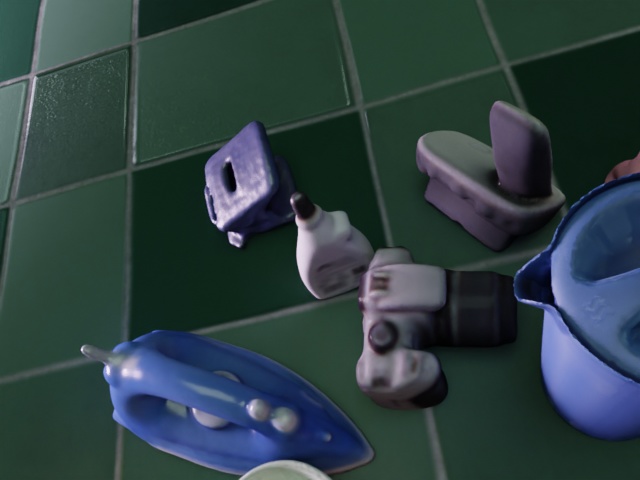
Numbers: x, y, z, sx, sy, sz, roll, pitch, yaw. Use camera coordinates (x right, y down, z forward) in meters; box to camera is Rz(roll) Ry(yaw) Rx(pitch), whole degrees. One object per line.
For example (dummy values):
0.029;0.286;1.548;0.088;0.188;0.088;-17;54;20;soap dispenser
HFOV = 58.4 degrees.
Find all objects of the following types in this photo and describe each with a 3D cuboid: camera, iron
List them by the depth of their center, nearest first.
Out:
-0.084;0.144;0.513;0.257;0.142;0.119;10;67;21;iron
0.106;0.074;0.517;0.136;0.101;0.143;-1;63;16;camera

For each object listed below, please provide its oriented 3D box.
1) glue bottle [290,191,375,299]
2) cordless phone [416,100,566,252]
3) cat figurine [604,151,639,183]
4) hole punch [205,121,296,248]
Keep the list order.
0.005;0.002;0.542;0.078;0.173;0.037;-21;60;5;glue bottle
0.156;-0.084;0.535;0.147;0.185;0.094;37;79;29;cordless phone
0.294;-0.038;0.510;0.067;0.118;0.128;6;66;19;cat figurine
-0.085;-0.063;0.650;0.101;0.091;0.108;-21;60;5;hole punch
